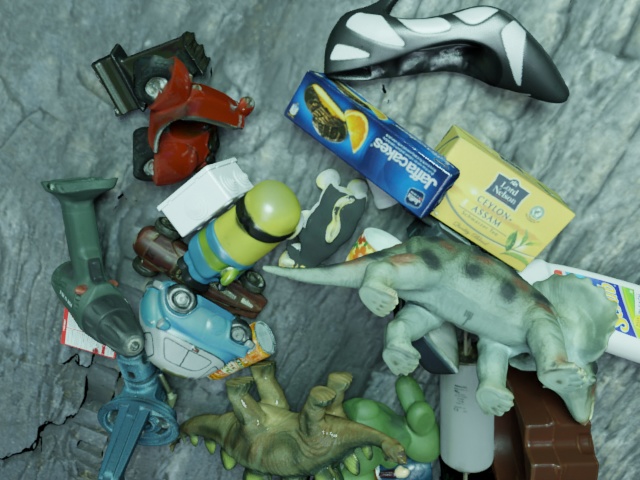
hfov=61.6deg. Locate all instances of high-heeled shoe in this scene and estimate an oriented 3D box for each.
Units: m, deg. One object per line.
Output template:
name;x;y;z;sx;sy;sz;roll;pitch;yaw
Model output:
high-heeled shoe;0.129;-0.179;0.575;0.249;0.086;0.145;37;92;7

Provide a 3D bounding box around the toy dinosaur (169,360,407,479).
toy dinosaur;-0.077;0.283;0.776;0.472;0.105;0.198;-4;94;40

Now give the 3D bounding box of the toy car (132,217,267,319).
toy car;-0.168;0.050;0.748;0.202;0.053;0.089;35;111;-10

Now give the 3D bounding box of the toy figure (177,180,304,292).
toy figure;-0.098;-0.001;0.656;0.180;0.089;0.082;-33;96;16

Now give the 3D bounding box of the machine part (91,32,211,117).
machine part;-0.200;-0.202;0.638;0.139;0.039;0.084;-15;108;14

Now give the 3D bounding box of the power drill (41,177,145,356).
power drill;-0.286;0.022;0.684;0.232;0.086;0.207;13;115;49

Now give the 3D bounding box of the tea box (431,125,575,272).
tea box;0.204;-0.050;0.652;0.169;0.068;0.098;30;116;-8

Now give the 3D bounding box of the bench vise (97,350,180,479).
bench vise;-0.262;0.248;0.760;0.129;0.241;0.223;13;132;-5

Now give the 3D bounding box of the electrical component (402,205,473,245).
electrical component;0.139;-0.005;0.667;0.119;0.075;0.047;27;116;-22

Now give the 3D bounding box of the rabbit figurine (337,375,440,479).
rabbit figurine;0.113;0.284;0.815;0.170;0.121;0.159;10;112;-20

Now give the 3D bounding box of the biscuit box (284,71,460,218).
biscuit box;0.058;-0.110;0.603;0.203;0.059;0.062;39;115;12

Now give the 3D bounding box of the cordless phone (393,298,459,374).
cordless phone;0.188;0.110;0.687;0.184;0.147;0.088;12;125;0

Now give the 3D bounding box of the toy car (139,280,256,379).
toy car;-0.171;0.125;0.693;0.161;0.103;0.109;35;158;-15

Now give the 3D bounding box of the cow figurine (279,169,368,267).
cow figurine;0.000;0.000;0.681;0.068;0.098;0.167;24;116;-13

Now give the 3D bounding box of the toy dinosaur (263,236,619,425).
toy dinosaur;0.156;0.064;0.588;0.405;0.192;0.131;30;127;3

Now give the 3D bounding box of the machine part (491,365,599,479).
machine part;0.290;0.272;0.722;0.087;0.201;0.200;-2;115;4

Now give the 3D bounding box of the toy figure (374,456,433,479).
toy figure;0.104;0.374;0.870;0.155;0.058;0.064;-10;135;8

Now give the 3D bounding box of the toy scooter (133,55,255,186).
toy scooter;-0.152;-0.132;0.636;0.135;0.075;0.183;-1;144;-21

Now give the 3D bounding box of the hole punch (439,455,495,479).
hole punch;0.243;0.392;0.839;0.142;0.116;0.092;0;124;6

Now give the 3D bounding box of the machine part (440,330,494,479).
machine part;0.209;0.235;0.765;0.079;0.079;0.243;-1;105;7
